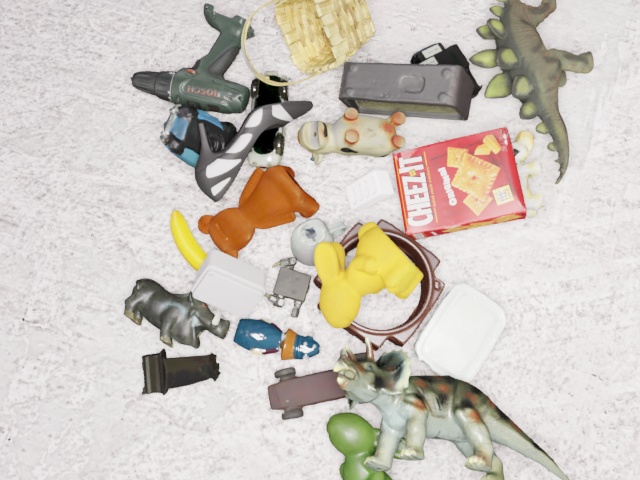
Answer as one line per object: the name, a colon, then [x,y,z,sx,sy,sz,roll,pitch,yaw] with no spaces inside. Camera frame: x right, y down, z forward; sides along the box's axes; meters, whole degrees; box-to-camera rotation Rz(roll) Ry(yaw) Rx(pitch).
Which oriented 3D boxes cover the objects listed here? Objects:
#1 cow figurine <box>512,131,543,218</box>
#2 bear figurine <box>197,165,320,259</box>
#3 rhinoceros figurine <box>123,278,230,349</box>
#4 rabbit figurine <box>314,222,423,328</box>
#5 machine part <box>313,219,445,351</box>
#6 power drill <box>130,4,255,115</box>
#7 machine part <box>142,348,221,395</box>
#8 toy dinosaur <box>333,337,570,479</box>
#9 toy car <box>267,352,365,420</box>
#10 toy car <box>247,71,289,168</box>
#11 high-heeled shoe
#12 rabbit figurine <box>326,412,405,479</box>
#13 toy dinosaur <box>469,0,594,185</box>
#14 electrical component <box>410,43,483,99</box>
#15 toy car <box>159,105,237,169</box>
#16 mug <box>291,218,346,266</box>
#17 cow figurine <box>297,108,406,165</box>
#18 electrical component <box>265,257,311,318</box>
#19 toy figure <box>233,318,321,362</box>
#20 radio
cow figurine: [0.368,-0.128,1.031,0.098,0.068,0.167,-1,77,5]
bear figurine: [-0.115,-0.046,0.993,0.196,0.132,0.120,-42,79,10]
rhinoceros figurine: [-0.255,0.134,0.963,0.190,0.073,0.112,24,68,6]
rabbit figurine: [0.059,0.062,0.876,0.162,0.122,0.173,43,99,11]
machine part: [0.105,0.080,0.969,0.201,0.087,0.201,36,78,7]
power drill: [-0.234,-0.357,1.063,0.232,0.086,0.207,20,74,2]
machine part: [-0.248,0.231,0.956,0.139,0.039,0.084,-5,73,0]
toy dinosaur: [0.197,0.276,0.863,0.405,0.131,0.192,14,53,-9]
toy car: [0.010,0.257,0.945,0.202,0.053,0.089,-11,73,-7]
toy car: [-0.103,-0.236,1.051,0.074,0.056,0.201,3,76,3]
high-heeled shoe: [-0.112,-0.165,0.978,0.249,0.086,0.145,-18,105,-16]
rabbit figurine: [0.074,0.366,0.888,0.159,0.121,0.170,-14,78,-10]
toy dinosaur: [0.407,-0.326,1.035,0.199,0.105,0.471,-14,70,-15]
electrical component: [0.241,-0.325,1.074,0.115,0.058,0.134,-26,79,-9]
toy car: [-0.236,-0.186,1.009,0.103,0.161,0.109,14,85,46]
mug: [-0.002,-0.003,0.975,0.110,0.107,0.081,-20,80,-3]
cow figurine: [0.052,-0.195,1.022,0.195,0.127,0.085,-1,78,-16]
electrical component: [-0.058,0.083,0.986,0.078,0.045,0.102,21,78,5]
toy figure: [-0.076,0.179,0.960,0.154,0.058,0.064,16,84,-2]
radio: [0.156,-0.272,0.986,0.230,0.131,0.073,8,94,22]
